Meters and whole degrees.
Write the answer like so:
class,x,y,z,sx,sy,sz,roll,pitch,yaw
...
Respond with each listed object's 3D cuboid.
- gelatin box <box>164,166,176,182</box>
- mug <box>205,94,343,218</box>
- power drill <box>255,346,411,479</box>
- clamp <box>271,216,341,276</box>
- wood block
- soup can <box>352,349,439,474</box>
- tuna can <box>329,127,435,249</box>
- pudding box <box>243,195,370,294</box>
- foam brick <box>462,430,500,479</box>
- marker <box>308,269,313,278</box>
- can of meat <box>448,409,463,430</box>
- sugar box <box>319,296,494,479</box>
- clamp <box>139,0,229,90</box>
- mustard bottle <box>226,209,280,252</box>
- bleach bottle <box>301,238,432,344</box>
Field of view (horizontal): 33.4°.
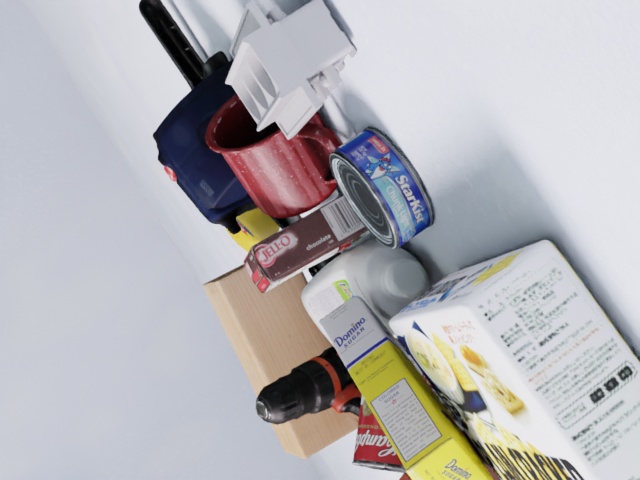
class,x,y,z,sx,sy,sz,roll,pitch,yaw
gelatin box,-0.138,-0.105,1.217,0.030,0.089,0.073,56,170,4
mug,-0.023,-0.071,0.844,0.117,0.093,0.081,7,141,42
power drill,0.054,0.178,1.032,0.188,0.184,0.057,44,136,29
clamp,-0.007,0.001,1.099,0.171,0.039,0.120,51,174,12
wood block,-0.036,0.119,1.148,0.206,0.090,0.090,63,163,-3
soup can,0.068,0.150,0.934,0.068,0.068,0.102,107,172,-77
tuna can,0.043,-0.036,0.769,0.086,0.033,0.086,53,169,14
pudding box,-0.006,0.000,0.881,0.039,0.113,0.090,62,169,3
foam brick,0.137,0.183,0.820,0.078,0.052,0.051,21,114,47
marker,0.012,0.069,1.265,0.020,0.020,0.121,45,164,46
can of meat,0.150,0.191,0.917,0.084,0.057,0.102,45,165,37
sugar box,0.066,0.124,0.799,0.093,0.048,0.176,51,-174,-38
clamp,-0.106,-0.145,1.100,0.165,0.036,0.210,43,165,49
mustard bottle,-0.083,-0.042,1.253,0.096,0.058,0.192,60,170,6
bleach bottle,0.050,0.053,0.939,0.102,0.068,0.251,50,166,-1
